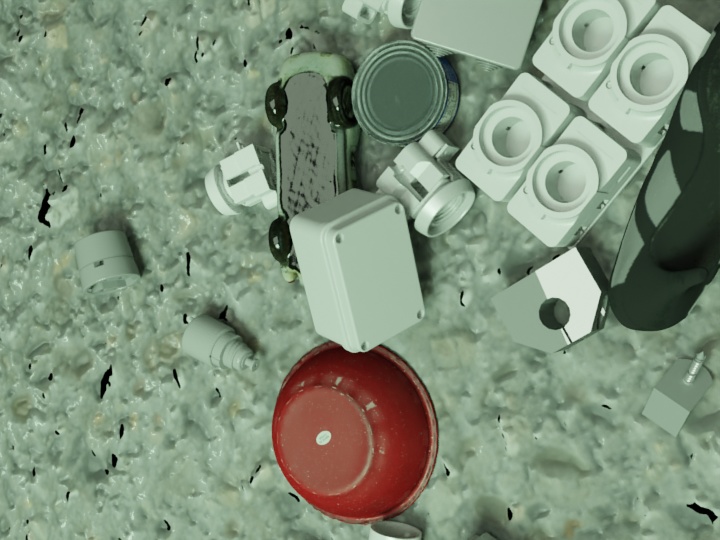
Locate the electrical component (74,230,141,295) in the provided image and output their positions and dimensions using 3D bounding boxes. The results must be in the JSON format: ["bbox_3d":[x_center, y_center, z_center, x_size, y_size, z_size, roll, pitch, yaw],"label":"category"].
[{"bbox_3d":[-0.242,-0.007,1.024,0.055,0.055,0.047,-24,76,26],"label":"electrical component"}]

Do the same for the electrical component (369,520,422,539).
[{"bbox_3d":[0.025,0.255,0.897,0.043,0.043,0.081,10,96,27],"label":"electrical component"}]

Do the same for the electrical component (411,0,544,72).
[{"bbox_3d":[0.094,-0.208,0.832,0.100,0.048,0.099,18,100,3],"label":"electrical component"}]

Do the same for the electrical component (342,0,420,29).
[{"bbox_3d":[0.029,-0.232,0.876,0.057,0.058,0.078,36,107,25],"label":"electrical component"}]

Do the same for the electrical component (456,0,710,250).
[{"bbox_3d":[0.170,-0.119,0.803,0.105,0.060,0.186,43,109,20],"label":"electrical component"}]

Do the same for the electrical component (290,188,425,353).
[{"bbox_3d":[0.000,0.000,0.858,0.057,0.078,0.113,20,130,50],"label":"electrical component"}]

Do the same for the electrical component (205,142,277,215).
[{"bbox_3d":[-0.103,-0.078,0.955,0.055,0.048,0.066,-24,80,18],"label":"electrical component"}]

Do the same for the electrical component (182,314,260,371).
[{"bbox_3d":[-0.125,0.070,0.972,0.078,0.040,0.040,25,102,25],"label":"electrical component"}]

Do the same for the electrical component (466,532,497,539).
[{"bbox_3d":[0.111,0.255,0.841,0.096,0.062,0.061,26,103,25],"label":"electrical component"}]

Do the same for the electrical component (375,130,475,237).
[{"bbox_3d":[0.055,-0.064,0.866,0.078,0.058,0.057,-49,68,20],"label":"electrical component"}]
